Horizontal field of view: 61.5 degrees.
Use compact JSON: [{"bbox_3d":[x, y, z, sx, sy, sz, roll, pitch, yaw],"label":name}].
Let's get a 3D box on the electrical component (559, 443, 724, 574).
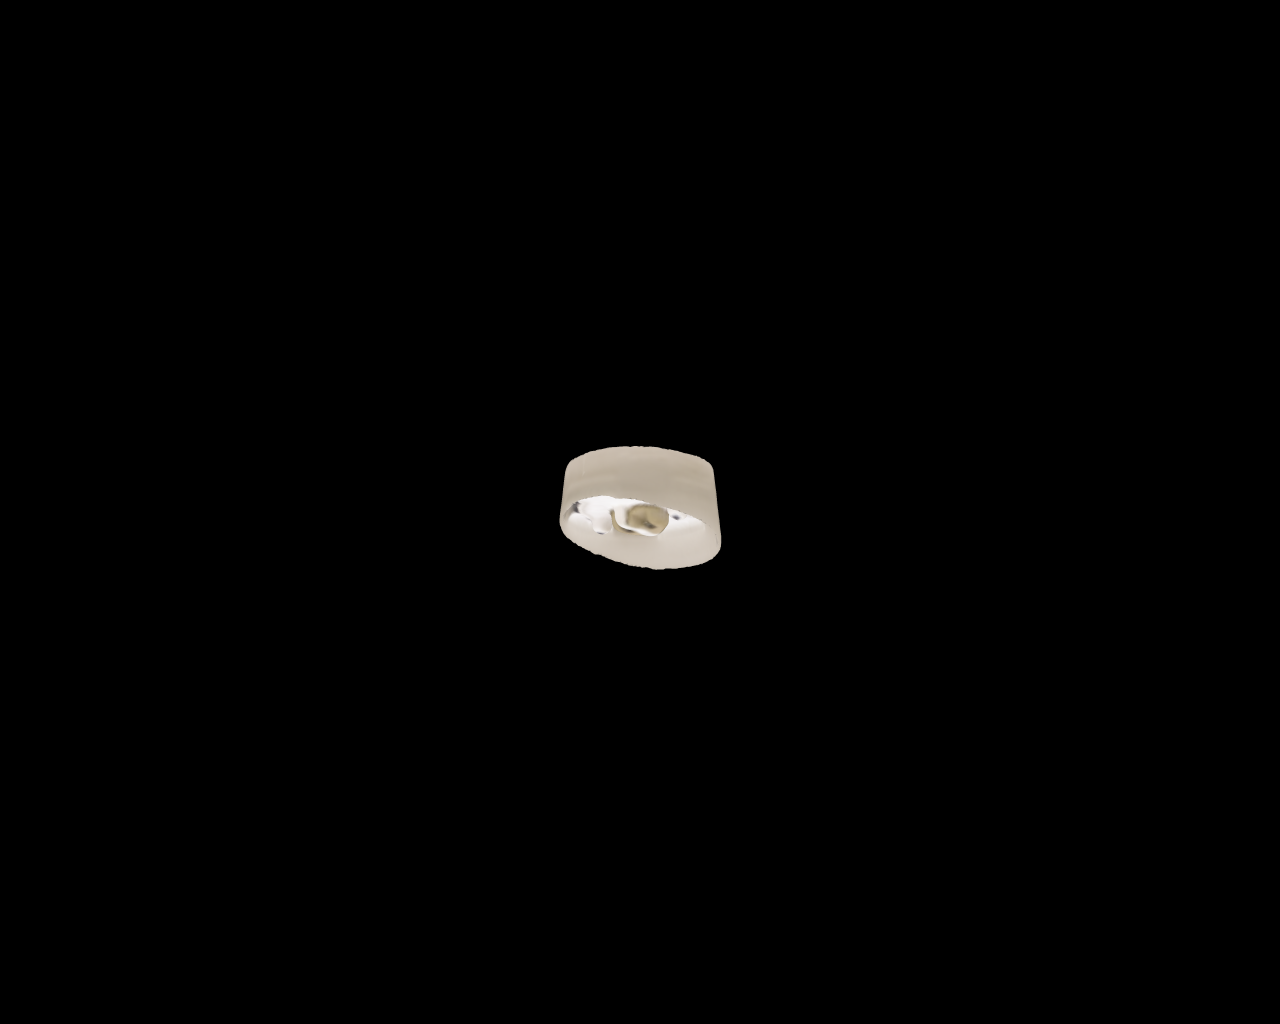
[{"bbox_3d":[0.001,-0.003,0.650,0.099,0.064,0.099,0,-15,0],"label":"electrical component"}]
